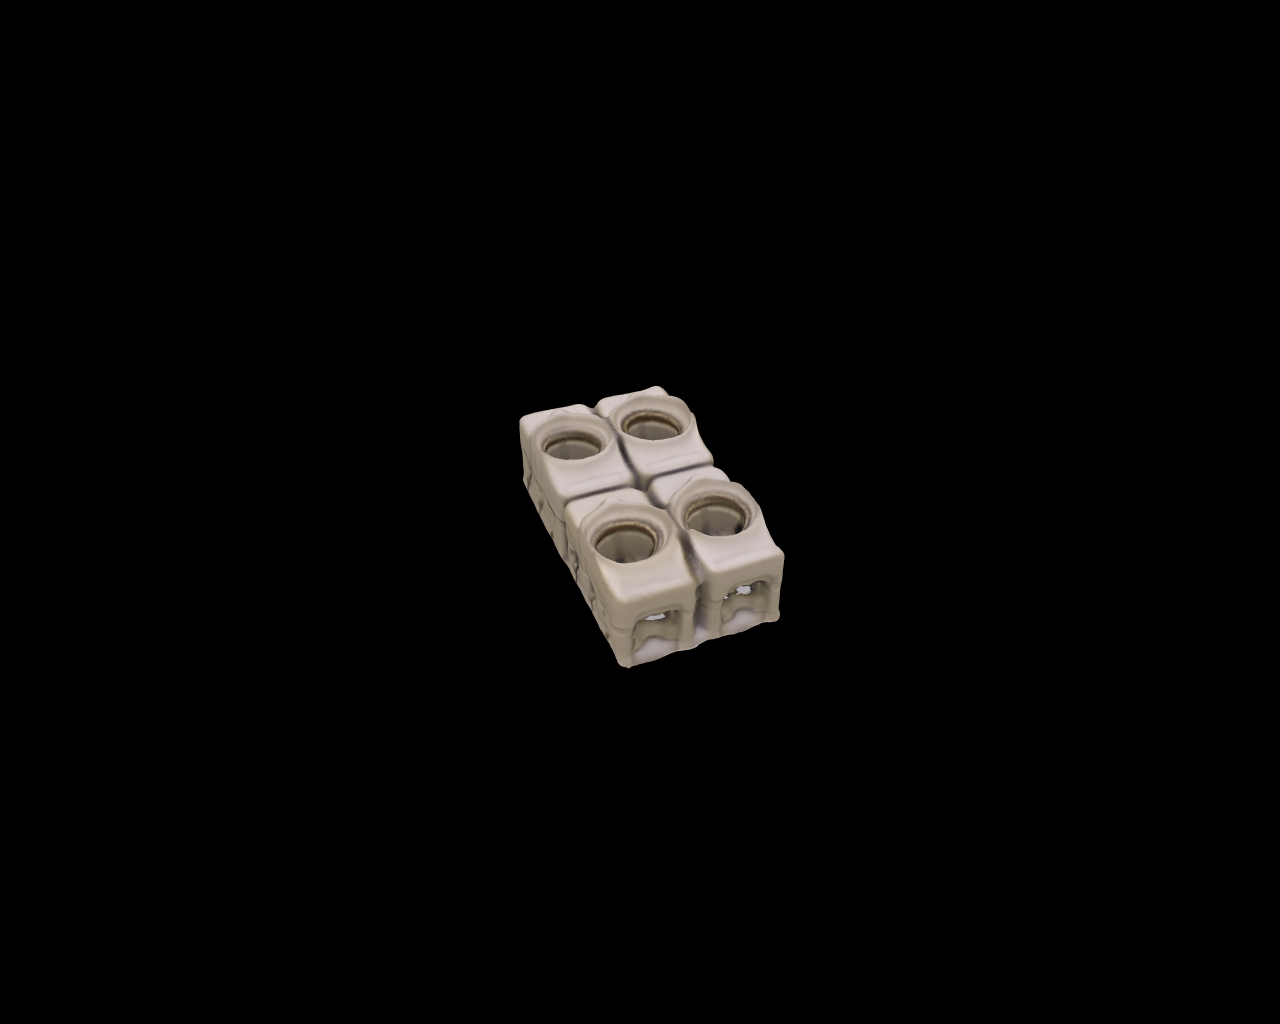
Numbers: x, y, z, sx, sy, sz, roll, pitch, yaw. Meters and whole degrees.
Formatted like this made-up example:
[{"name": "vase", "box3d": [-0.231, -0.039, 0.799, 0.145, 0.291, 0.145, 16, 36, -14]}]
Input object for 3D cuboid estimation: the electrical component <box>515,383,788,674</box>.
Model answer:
[{"name": "electrical component", "box3d": [0.001, -0.003, 0.650, 0.105, 0.060, 0.186, -14, 42, -16]}]
